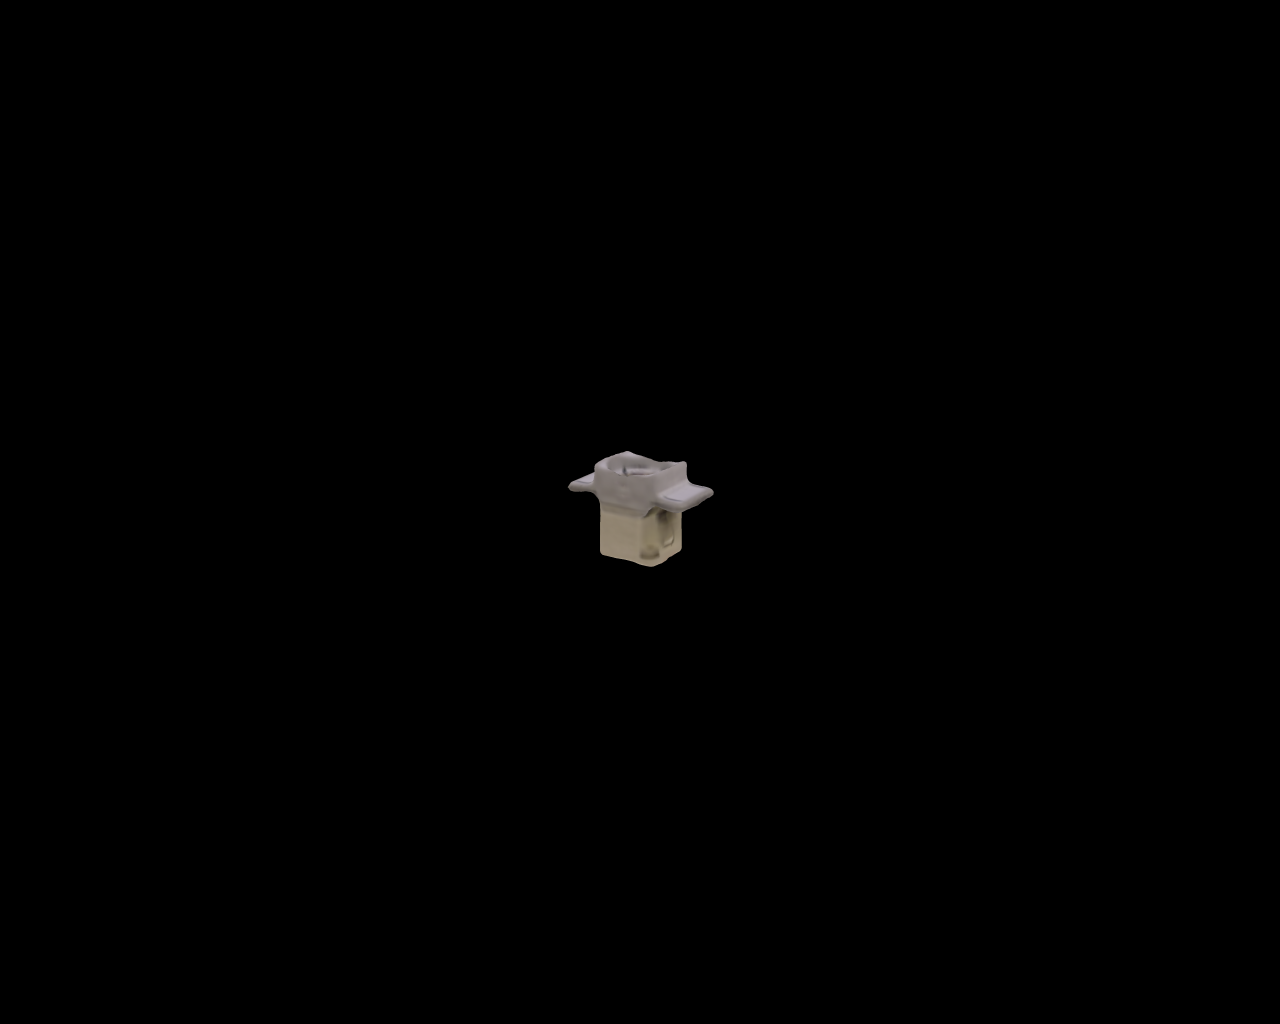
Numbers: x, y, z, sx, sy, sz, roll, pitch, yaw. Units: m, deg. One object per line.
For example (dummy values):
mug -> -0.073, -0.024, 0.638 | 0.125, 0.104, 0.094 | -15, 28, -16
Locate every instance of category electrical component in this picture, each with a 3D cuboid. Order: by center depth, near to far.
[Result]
electrical component -> 0.001, -0.003, 0.650 | 0.081, 0.063, 0.042 | 12, 23, 31
